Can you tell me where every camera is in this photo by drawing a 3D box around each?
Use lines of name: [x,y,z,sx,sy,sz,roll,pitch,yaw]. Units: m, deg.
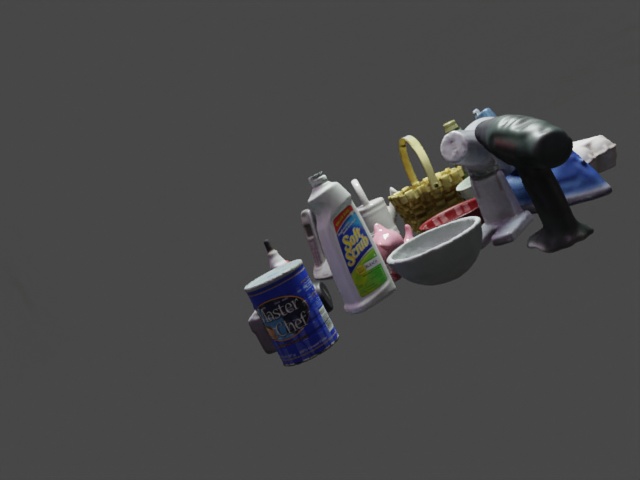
camera: [-0.053,0.125,1.068,0.136,0.101,0.143,-25,6,11]

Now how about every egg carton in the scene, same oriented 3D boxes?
egg carton: [0.535,-0.164,1.193,0.107,0.069,0.150,-28,6,-11]

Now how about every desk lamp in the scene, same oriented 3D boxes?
desk lamp: [0.305,-0.114,1.049,0.117,0.213,0.204,-21,8,40]

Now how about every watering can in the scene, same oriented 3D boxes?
watering can: [0.144,-0.085,1.591,0.173,0.194,0.100,-28,6,-14]

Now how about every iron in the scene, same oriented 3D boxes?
iron: [0.419,-0.134,1.081,0.119,0.141,0.257,-29,6,-20]

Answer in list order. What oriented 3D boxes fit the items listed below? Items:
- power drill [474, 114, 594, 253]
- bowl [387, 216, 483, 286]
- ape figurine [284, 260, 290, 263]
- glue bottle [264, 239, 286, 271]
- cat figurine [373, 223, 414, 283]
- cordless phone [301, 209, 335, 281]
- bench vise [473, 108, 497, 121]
power drill: [0.312,-0.091,0.849,0.075,0.208,0.229,-27,6,-2]
bowl: [0.200,0.028,0.946,0.167,0.075,0.167,-26,6,3]
ape figurine: [-0.077,0.096,1.470,0.077,0.092,0.076,-25,6,13]
glue bottle: [-0.080,0.077,1.257,0.037,0.173,0.078,-29,7,-26]
cat figurine: [0.147,0.013,1.095,0.128,0.118,0.067,-32,8,-41]
cordless phone: [0.013,0.005,1.420,0.094,0.185,0.147,-30,7,-32]
bench vise: [0.495,-0.263,1.503,0.122,0.220,0.206,-31,8,-38]
